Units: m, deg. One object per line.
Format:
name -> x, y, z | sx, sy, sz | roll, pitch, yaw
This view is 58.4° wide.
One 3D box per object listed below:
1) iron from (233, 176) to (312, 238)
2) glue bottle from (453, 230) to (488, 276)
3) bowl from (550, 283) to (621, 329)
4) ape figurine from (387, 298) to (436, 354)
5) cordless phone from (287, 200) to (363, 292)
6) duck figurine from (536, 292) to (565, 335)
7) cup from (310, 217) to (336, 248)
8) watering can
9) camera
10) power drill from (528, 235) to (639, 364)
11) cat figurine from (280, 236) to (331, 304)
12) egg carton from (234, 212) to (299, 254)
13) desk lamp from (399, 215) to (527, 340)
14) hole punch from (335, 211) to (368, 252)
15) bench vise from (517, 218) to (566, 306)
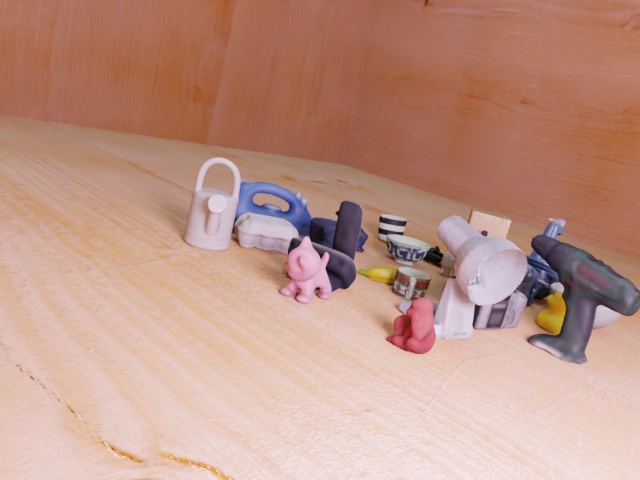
iron -> -0.117, -0.079, 1.469 | 0.259, 0.141, 0.118 | 10, 13, -18
glue bottle -> 0.344, 0.060, 1.286 | 0.078, 0.173, 0.037 | 13, 13, -1
bowl -> 0.622, 0.165, 1.357 | 0.167, 0.075, 0.167 | 13, 13, -3
ape figurine -> 0.158, 0.137, 0.940 | 0.076, 0.092, 0.078 | 13, 13, -2
cordless phone -> 0.015, 0.000, 1.167 | 0.147, 0.185, 0.094 | 18, 14, 20
duck figurine -> 0.527, 0.158, 1.259 | 0.077, 0.086, 0.104 | 11, 13, -11
cup -> 0.012, 0.005, 1.350 | 0.091, 0.095, 0.118 | 14, 13, 1
watering can -> -0.224, -0.080, 1.237 | 0.101, 0.194, 0.172 | 4, 16, -36
camera -> 0.339, 0.117, 1.203 | 0.144, 0.101, 0.136 | 4, 16, -37
power drill -> 0.482, 0.118, 1.104 | 0.076, 0.208, 0.228 | 2, 18, -43
cat figurine -> -0.021, 0.052, 1.058 | 0.067, 0.118, 0.128 | 21, 15, 30
egg carton -> -0.126, -0.016, 1.350 | 0.151, 0.069, 0.107 | 9, 13, -20
desk lamp -> 0.255, 0.073, 1.044 | 0.118, 0.213, 0.202 | 7, 15, -29
hole punch -> 0.083, -0.026, 1.568 | 0.101, 0.091, 0.108 | 12, 13, -10
bench vise -> 0.563, 0.054, 1.440 | 0.121, 0.220, 0.208 | 19, 14, 23
